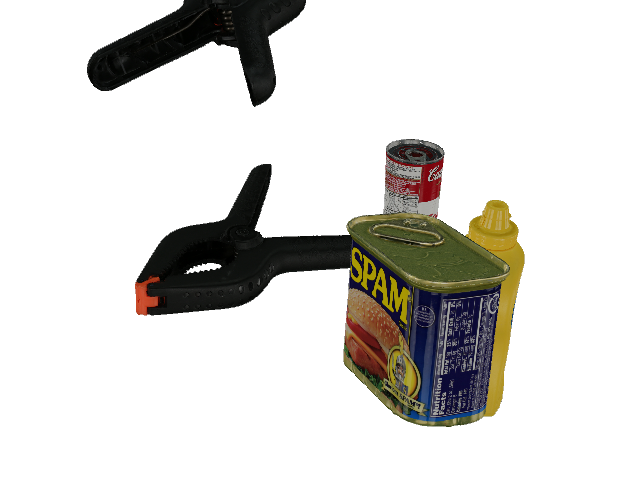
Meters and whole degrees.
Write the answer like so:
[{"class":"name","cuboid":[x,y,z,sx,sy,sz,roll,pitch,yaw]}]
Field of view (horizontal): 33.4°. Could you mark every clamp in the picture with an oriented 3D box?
[{"class":"clamp","cuboid":[-0.050,-0.135,0.662,0.120,0.039,0.171,20,50,24]},{"class":"clamp","cuboid":[-0.065,0.002,0.850,0.209,0.036,0.165,-21,40,-32]}]

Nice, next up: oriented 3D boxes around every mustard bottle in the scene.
[{"class":"mustard bottle","cuboid":[0.141,0.053,0.930,0.058,0.192,0.096,3,30,-1]}]

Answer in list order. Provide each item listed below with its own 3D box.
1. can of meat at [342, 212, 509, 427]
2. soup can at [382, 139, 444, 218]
[{"class":"can of meat","cuboid":[0.052,0.041,0.572,0.057,0.084,0.102,-6,22,-23]},{"class":"soup can","cuboid":[0.107,-0.060,1.257,0.068,0.102,0.068,2,27,-1]}]
